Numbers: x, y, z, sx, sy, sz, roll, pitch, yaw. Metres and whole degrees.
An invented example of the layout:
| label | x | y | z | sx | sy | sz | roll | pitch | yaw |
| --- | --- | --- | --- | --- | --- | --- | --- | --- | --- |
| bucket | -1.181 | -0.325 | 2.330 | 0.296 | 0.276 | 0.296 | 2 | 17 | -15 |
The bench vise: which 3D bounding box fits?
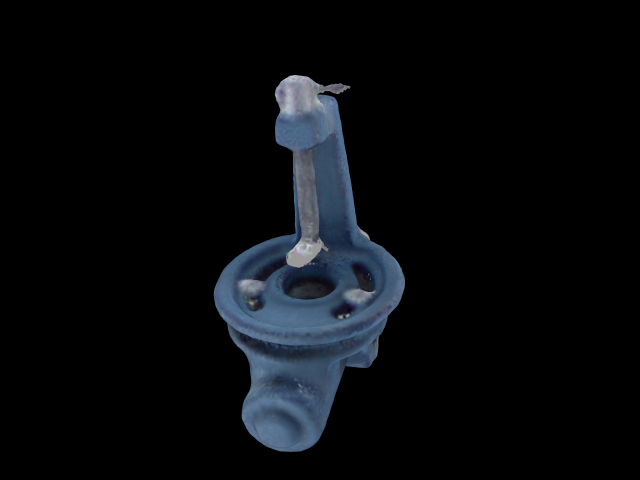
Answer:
| label | x | y | z | sx | sy | sz | roll | pitch | yaw |
| --- | --- | --- | --- | --- | --- | --- | --- | --- | --- |
| bench vise | -0.008 | 0.002 | 0.400 | 0.121 | 0.220 | 0.207 | -1 | 14 | -2 |
